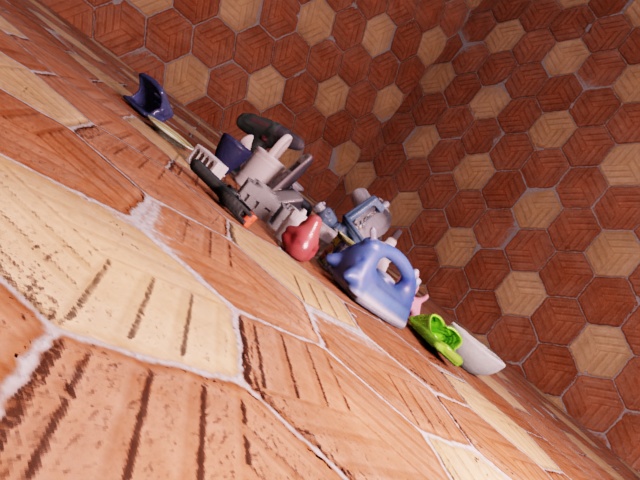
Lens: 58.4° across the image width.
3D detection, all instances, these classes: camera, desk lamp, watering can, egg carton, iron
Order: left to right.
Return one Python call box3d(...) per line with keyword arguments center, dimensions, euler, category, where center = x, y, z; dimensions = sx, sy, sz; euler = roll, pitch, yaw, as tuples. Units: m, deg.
box3d(center=(-0.150, -0.220, 1.584), dimensions=(0.173, 0.194, 0.100), euler=(37, 5, -18), category="watering can")
box3d(center=(-0.081, -0.119, 1.702), dimensions=(0.137, 0.100, 0.143), euler=(36, 5, -21), category="camera")
box3d(center=(0.013, 0.005, 1.422), dimensions=(0.151, 0.069, 0.107), euler=(34, 6, -40), category="egg carton")
box3d(center=(0.103, -0.055, 1.785), dimensions=(0.118, 0.213, 0.202), euler=(35, 6, -34), category="desk lamp")
box3d(center=(0.138, 0.082, 1.198), dimensions=(0.259, 0.141, 0.118), euler=(35, 6, -36), category="iron")

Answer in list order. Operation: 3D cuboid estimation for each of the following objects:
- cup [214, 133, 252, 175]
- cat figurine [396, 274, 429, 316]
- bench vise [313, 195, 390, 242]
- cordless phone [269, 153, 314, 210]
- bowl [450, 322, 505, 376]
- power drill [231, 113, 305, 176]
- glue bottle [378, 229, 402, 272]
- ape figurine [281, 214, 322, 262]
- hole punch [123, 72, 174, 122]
box3d(center=(-0.239, -0.220, 1.519), dimensions=(0.091, 0.095, 0.118), euler=(39, 5, 9), category="cup")
box3d(center=(0.237, 0.141, 1.520), dimensions=(0.128, 0.117, 0.067), euler=(36, 5, -28), category="cat figurine")
box3d(center=(0.089, -0.054, 1.632), dimensions=(0.208, 0.219, 0.121), euler=(35, 6, -37), category="bench vise")
box3d(center=(-0.076, -0.146, 1.486), dimensions=(0.094, 0.185, 0.147), euler=(35, 5, -31), category="cordless phone")
box3d(center=(0.374, 0.285, 1.431), dimensions=(0.167, 0.074, 0.167), euler=(38, 5, -3), category="bowl")
box3d(center=(-0.182, -0.267, 1.696), dimensions=(0.229, 0.208, 0.076), euler=(40, 5, 20), category="power drill")
box3d(center=(0.140, 0.045, 1.370), dimensions=(0.078, 0.173, 0.037), euler=(39, 5, 15), category="glue bottle")
box3d(center=(-0.028, -0.008, 1.107), dimensions=(0.078, 0.092, 0.076), euler=(38, 5, -7), category="ape figurine")
box3d(center=(-0.424, -0.356, 1.452), dimensions=(0.108, 0.091, 0.101), euler=(40, 5, 23), category="hole punch")
